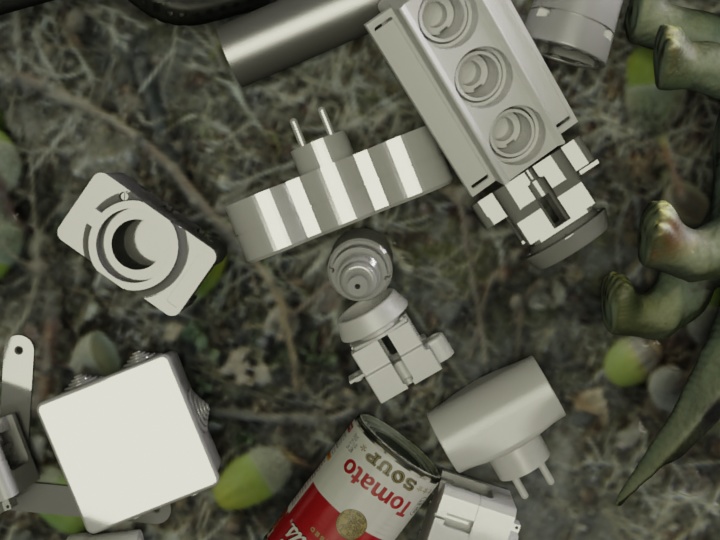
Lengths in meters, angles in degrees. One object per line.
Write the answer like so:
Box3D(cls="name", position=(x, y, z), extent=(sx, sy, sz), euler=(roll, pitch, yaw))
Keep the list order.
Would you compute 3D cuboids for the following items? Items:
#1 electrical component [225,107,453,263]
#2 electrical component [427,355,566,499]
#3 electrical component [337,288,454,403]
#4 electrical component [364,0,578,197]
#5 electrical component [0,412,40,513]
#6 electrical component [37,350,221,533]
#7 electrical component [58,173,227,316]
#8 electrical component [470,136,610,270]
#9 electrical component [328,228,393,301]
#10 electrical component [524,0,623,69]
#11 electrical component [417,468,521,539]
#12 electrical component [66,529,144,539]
Box3D(cls="electrical component", position=(-0.020, -0.063, 0.666), extent=(0.138, 0.052, 0.073), euler=(-22, 94, 3))
Box3D(cls="electrical component", position=(0.095, 0.107, 0.683), extent=(0.077, 0.044, 0.079), euler=(-29, 94, 4))
Box3D(cls="electrical component", position=(0.017, 0.045, 0.680), extent=(0.066, 0.048, 0.055), euler=(-30, 101, 4))
Box3D(cls="electrical component", position=(0.063, -0.117, 0.638), extent=(0.079, 0.063, 0.121), euler=(-36, 112, -2))
Box3D(cls="electrical component", position=(-0.260, 0.136, 0.690), extent=(0.089, 0.050, 0.055), euler=(-20, 92, 6))
Box3D(cls="electrical component", position=(-0.143, 0.106, 0.685), extent=(0.100, 0.048, 0.099), euler=(-22, 93, 0))
Box3D(cls="electrical component", position=(-0.135, -0.017, 0.672), extent=(0.089, 0.055, 0.050), euler=(35, 95, -2))
Box3D(cls="electrical component", position=(0.117, -0.037, 0.663), extent=(0.078, 0.058, 0.057), euler=(-33, 91, 4))
Box3D(cls="electrical component", position=(0.000, 0.000, 0.661), extent=(0.040, 0.078, 0.040), euler=(1, 104, 2))
Box3D(cls="electrical component", position=(0.130, -0.154, 0.654), extent=(0.055, 0.055, 0.047), euler=(18, 92, 0))
Box3D(cls="electrical component", position=(0.066, 0.182, 0.688), extent=(0.056, 0.050, 0.089), euler=(18, 95, 0))
Box3D(cls="electrical component", position=(-0.165, 0.189, 0.701), extent=(0.046, 0.040, 0.040), euler=(-8, 95, -4))
